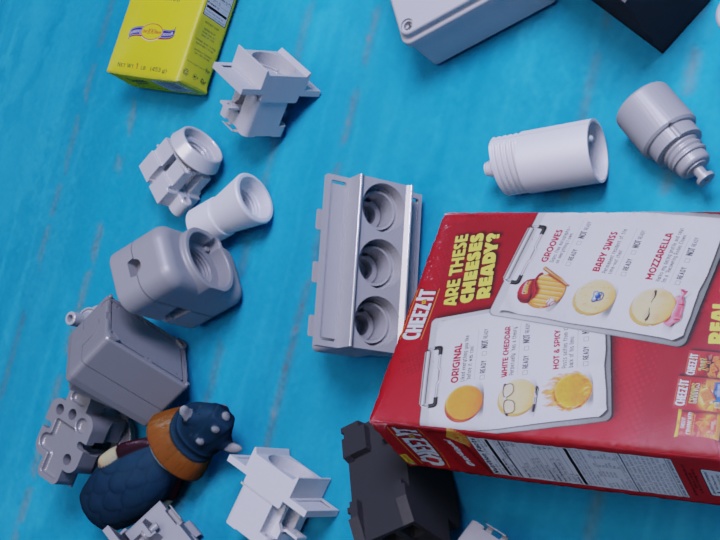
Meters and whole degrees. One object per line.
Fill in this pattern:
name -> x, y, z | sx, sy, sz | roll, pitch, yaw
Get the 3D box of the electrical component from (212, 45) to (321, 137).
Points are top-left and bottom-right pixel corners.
electrical component -> -0.078, -0.141, 0.859 | 0.042, 0.081, 0.063 | 47, 126, 32

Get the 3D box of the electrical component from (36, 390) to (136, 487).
electrical component -> -0.222, 0.138, 0.884 | 0.058, 0.057, 0.078 | 23, 91, 34

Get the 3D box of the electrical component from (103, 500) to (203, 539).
electrical component -> -0.130, 0.234, 0.797 | 0.063, 0.078, 0.121 | -43, 57, -10

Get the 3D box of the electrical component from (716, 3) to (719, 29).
electrical component -> 0.271, -0.145, 0.648 | 0.095, 0.059, 0.053 | 31, 95, 34

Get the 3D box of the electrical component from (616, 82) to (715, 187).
electrical component -> 0.199, -0.085, 0.690 | 0.040, 0.040, 0.078 | -41, 60, 17

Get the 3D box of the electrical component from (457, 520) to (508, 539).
electrical component -> 0.072, 0.197, 0.678 | 0.042, 0.081, 0.063 | 26, 64, 32

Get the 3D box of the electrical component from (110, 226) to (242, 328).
electrical component -> -0.140, 0.005, 0.843 | 0.059, 0.095, 0.053 | -29, 65, 23

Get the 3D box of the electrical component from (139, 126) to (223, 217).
electrical component -> -0.148, -0.087, 0.903 | 0.055, 0.048, 0.066 | -44, 59, 24

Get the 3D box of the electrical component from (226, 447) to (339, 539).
electrical component -> -0.062, 0.168, 0.786 | 0.081, 0.042, 0.063 | 29, 95, 34

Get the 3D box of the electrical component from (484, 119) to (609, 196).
electrical component -> 0.123, -0.075, 0.732 | 0.081, 0.043, 0.043 | -7, 74, 30

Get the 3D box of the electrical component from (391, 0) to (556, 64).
electrical component -> 0.075, -0.226, 0.793 | 0.109, 0.056, 0.108 | -24, 66, 25

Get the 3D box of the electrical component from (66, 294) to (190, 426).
electrical component -> -0.182, 0.078, 0.857 | 0.061, 0.096, 0.061 | -44, 30, 15

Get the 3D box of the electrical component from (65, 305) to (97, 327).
electrical component -> -0.221, 0.046, 0.903 | 0.035, 0.061, 0.035 | -8, 74, 30

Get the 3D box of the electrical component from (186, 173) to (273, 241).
electrical component -> -0.109, -0.045, 0.870 | 0.065, 0.044, 0.044 | -26, 65, 29

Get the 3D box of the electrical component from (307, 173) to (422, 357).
electrical component -> 0.000, 0.000, 0.773 | 0.063, 0.079, 0.121 | -16, 67, 58
